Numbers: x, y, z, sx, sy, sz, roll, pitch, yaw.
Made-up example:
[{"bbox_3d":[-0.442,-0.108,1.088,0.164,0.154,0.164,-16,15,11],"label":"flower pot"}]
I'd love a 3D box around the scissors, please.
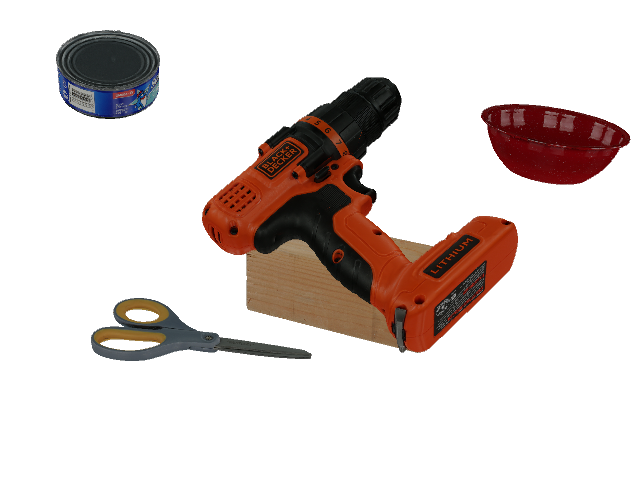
[{"bbox_3d":[-0.114,0.085,1.012,0.201,0.016,0.096,-1,32,-9],"label":"scissors"}]

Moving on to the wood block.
[{"bbox_3d":[0.029,0.044,1.175,0.206,0.091,0.090,13,26,23],"label":"wood block"}]

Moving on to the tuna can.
[{"bbox_3d":[-0.179,-0.141,0.904,0.086,0.034,0.086,4,43,-4],"label":"tuna can"}]

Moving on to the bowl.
[{"bbox_3d":[0.252,-0.102,1.171,0.162,0.055,0.162,6,22,-3],"label":"bowl"}]

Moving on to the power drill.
[{"bbox_3d":[0.040,-0.023,0.734,0.188,0.184,0.057,35,-25,30],"label":"power drill"}]
